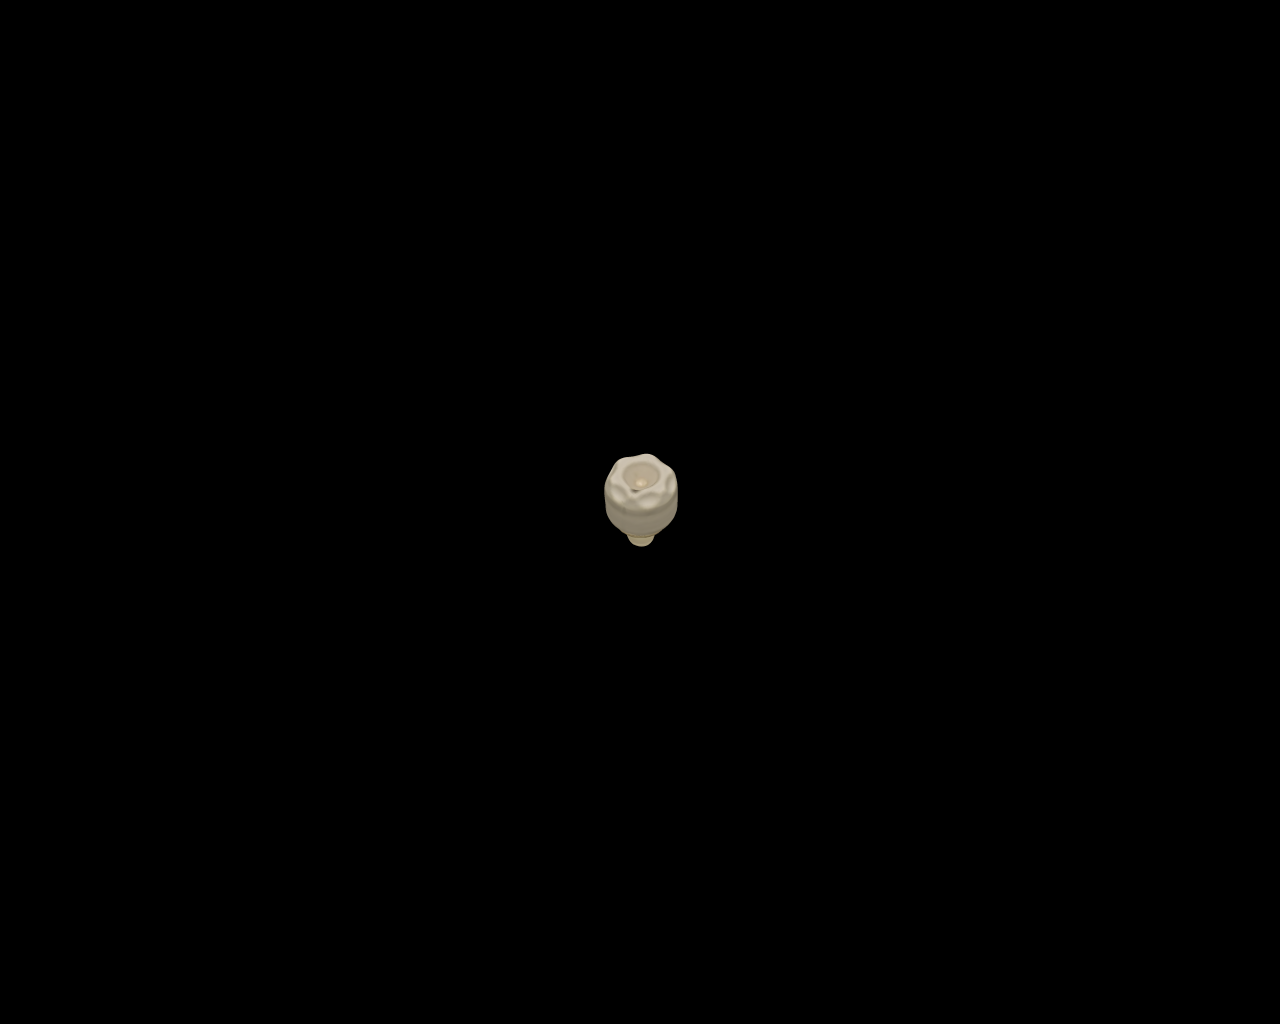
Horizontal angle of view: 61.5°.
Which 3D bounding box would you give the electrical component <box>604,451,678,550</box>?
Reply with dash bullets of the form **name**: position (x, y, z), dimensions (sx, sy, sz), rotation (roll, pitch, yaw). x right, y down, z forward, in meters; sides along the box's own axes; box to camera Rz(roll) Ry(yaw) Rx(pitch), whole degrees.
- **electrical component**: position (0.001, -0.003, 0.650), dimensions (0.043, 0.043, 0.062), rotation (0, -41, 0)
